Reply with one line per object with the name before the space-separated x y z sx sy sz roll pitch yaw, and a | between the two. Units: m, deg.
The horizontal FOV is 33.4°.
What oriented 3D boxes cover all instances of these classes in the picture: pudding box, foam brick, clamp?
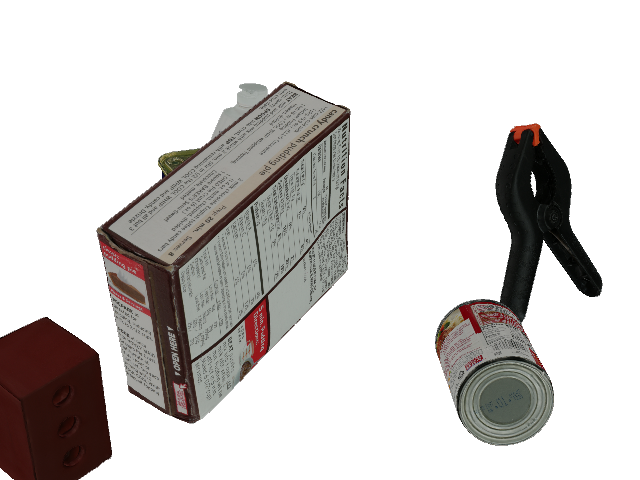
pudding box | -0.032 0.004 0.422 0.039 0.090 0.113 23 48 25
foam brick | -0.155 0.093 0.595 0.051 0.078 0.052 27 42 36
clamp | 0.183 -0.011 0.922 0.120 0.171 0.039 -26 11 -39

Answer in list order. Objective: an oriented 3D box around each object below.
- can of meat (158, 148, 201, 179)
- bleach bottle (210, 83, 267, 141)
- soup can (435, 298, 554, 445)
can of meat | -0.074 -0.024 0.832 0.102 0.084 0.057 -9 31 -22
bleach bottle | -0.070 -0.036 1.114 0.103 0.251 0.068 15 24 25
soup can | 0.123 0.092 0.760 0.068 0.068 0.102 0 19 -2
